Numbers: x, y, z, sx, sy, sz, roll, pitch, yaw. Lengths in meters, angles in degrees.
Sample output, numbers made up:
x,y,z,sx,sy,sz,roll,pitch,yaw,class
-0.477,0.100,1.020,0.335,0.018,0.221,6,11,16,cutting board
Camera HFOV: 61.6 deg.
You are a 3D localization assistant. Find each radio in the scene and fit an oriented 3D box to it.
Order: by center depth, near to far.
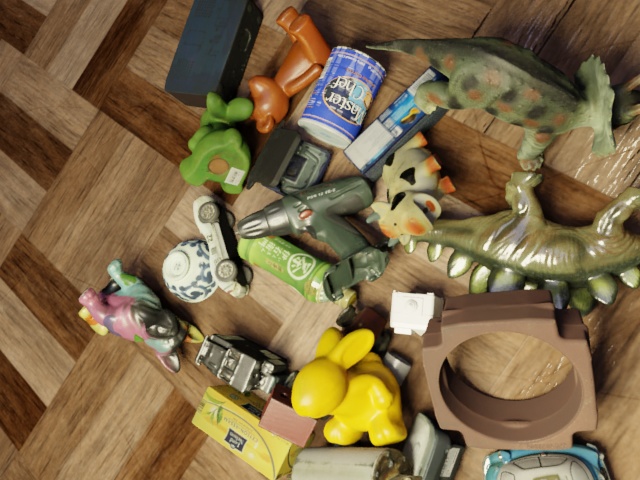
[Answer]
x,y,z,sx,sy,sz,roll,pitch,yaw,class
-0.209,-0.379,1.068,0.131,0.073,0.229,16,87,24,radio

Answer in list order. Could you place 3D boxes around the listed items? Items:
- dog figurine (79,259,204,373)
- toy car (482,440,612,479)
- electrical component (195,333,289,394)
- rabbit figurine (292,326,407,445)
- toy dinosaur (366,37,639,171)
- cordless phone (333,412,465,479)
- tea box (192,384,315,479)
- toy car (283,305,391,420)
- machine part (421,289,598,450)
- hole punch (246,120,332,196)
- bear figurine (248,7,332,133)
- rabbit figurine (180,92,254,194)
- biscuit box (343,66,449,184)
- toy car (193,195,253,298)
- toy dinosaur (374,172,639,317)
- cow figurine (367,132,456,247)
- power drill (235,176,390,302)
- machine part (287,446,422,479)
x,y,z,sx,sy,sz,roll,pitch,yaw,class
-0.324,0.152,0.983,0.219,0.191,0.108,38,56,2,dog figurine
0.291,0.319,0.689,0.162,0.103,0.109,-17,73,21,toy car
-0.118,0.204,0.878,0.134,0.114,0.058,22,90,27,electrical component
0.036,0.200,0.735,0.122,0.173,0.162,-4,72,46,rabbit figurine
0.261,-0.213,0.738,0.405,0.192,0.131,21,74,-4,toy dinosaur
0.103,0.311,0.790,0.184,0.088,0.146,18,86,44,cordless phone
-0.106,0.301,0.862,0.170,0.098,0.068,26,89,23,tea box
0.027,0.190,0.846,0.089,0.053,0.202,37,94,-3,toy car
0.245,0.169,0.702,0.202,0.087,0.200,-9,111,21,machine part
-0.054,-0.131,0.951,0.116,0.092,0.142,30,95,55,hole punch
-0.074,-0.300,0.968,0.196,0.131,0.120,-38,37,7,bear figurine
-0.189,-0.195,0.982,0.170,0.121,0.159,-106,30,-42,rabbit figurine
0.135,-0.188,0.886,0.202,0.062,0.059,-43,66,8,biscuit box
-0.176,0.012,0.967,0.056,0.073,0.202,-25,70,12,toy car
0.287,0.006,0.760,0.472,0.105,0.198,11,87,33,toy dinosaur
0.133,-0.073,0.810,0.127,0.085,0.195,-35,27,21,cow figurine
-0.002,-0.003,0.850,0.232,0.085,0.207,-25,43,-8,power drill
0.041,0.327,0.747,0.243,0.079,0.079,-23,69,44,machine part
